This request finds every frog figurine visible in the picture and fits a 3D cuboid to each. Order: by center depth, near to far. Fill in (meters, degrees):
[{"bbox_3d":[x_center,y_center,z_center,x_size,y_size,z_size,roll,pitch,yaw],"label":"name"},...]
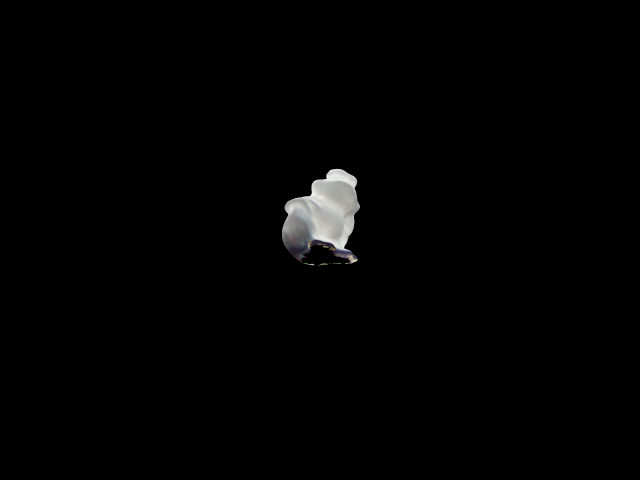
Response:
[{"bbox_3d":[0.003,-0.043,0.850,0.137,0.162,0.121,16,-28,-33],"label":"frog figurine"}]
